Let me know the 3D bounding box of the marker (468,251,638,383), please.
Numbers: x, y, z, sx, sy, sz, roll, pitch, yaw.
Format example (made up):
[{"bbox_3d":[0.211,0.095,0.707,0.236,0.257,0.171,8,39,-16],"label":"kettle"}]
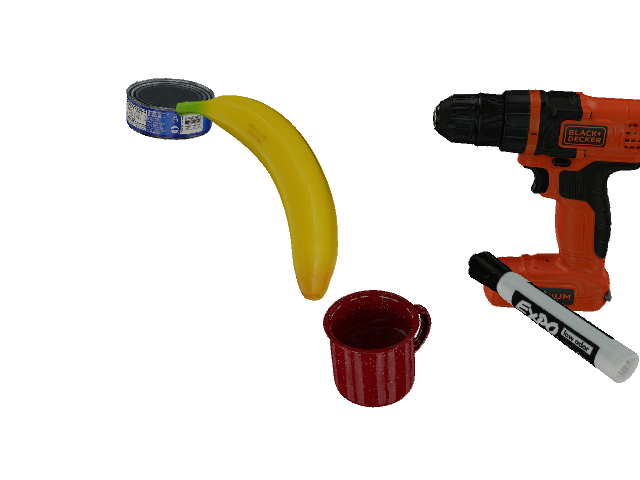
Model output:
[{"bbox_3d":[0.127,0.040,0.604,0.020,0.020,0.121,0,28,-40],"label":"marker"}]

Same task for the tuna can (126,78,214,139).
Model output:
[{"bbox_3d":[-0.147,-0.129,1.048,0.086,0.034,0.086,5,27,-3],"label":"tuna can"}]

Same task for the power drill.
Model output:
[{"bbox_3d":[0.181,-0.034,0.887,0.184,0.188,0.057,4,29,5],"label":"power drill"}]

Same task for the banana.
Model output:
[{"bbox_3d":[-0.032,-0.046,0.807,0.069,0.198,0.037,-36,-23,0],"label":"banana"}]

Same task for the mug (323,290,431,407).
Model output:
[{"bbox_3d":[0.061,0.104,1.055,0.117,0.081,0.093,-27,42,-27],"label":"mug"}]
